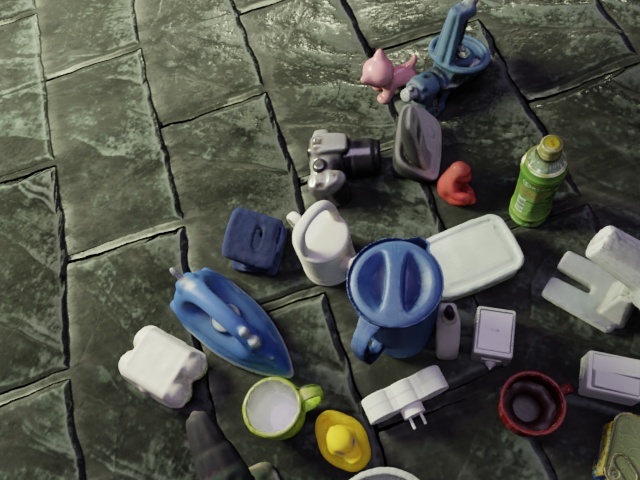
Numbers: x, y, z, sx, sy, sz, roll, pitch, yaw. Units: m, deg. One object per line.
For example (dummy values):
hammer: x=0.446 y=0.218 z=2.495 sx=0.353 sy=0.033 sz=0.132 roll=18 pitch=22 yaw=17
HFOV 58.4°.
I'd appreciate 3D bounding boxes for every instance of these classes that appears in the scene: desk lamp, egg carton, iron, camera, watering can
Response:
desk lamp: x=0.463 y=0.068 z=0.859 sx=0.202 sy=0.214 sz=0.118 roll=30 pitch=73 yaw=21
egg carton: x=-0.272 y=0.220 z=0.993 sx=0.150 sy=0.069 sz=0.107 roll=23 pitch=71 yaw=19
iron: x=-0.152 y=0.137 z=0.971 sx=0.257 sy=0.142 sz=0.119 roll=34 pitch=75 yaw=22
camera: x=0.047 y=-0.149 z=1.095 sx=0.136 sy=0.101 sz=0.143 roll=-3 pitch=65 yaw=8
watering can: x=0.010 y=0.002 z=0.978 sx=0.172 sy=0.194 sz=0.101 roll=15 pitch=69 yaw=16

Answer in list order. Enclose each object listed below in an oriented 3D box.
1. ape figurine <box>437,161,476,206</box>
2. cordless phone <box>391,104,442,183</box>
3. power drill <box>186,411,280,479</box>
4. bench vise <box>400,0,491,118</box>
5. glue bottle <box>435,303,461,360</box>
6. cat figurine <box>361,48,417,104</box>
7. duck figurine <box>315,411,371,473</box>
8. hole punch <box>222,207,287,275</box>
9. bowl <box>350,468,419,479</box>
ape figurine: x=0.253 y=-0.110 z=1.046 sx=0.076 sy=0.092 sz=0.078 roll=14 pitch=68 yaw=16
cordless phone: x=0.178 y=-0.204 z=1.052 sx=0.094 sy=0.185 sz=0.147 roll=1 pitch=65 yaw=11
power drill: x=-0.110 y=0.364 z=0.820 sx=0.075 sy=0.209 sz=0.229 roll=-30 pitch=64 yaw=-5
bench vise: x=0.247 y=-0.342 z=1.085 sx=0.121 sy=0.220 sz=0.207 roll=28 pitch=73 yaw=21
glue bottle: x=0.200 y=0.133 z=0.896 sx=0.037 sy=0.173 sz=0.078 roll=-3 pitch=65 yaw=9
cat figurine: x=0.140 y=-0.340 z=1.160 sx=0.128 sy=0.118 sz=0.067 roll=-17 pitch=63 yaw=1
duck figurine: x=0.031 y=0.309 z=0.890 sx=0.077 sy=0.086 sz=0.104 roll=-40 pitch=65 yaw=-10
hole punch: x=-0.118 y=0.001 z=1.058 sx=0.101 sy=0.091 sz=0.109 roll=6 pitch=66 yaw=13
bowl: x=0.099 y=0.422 z=0.832 sx=0.167 sy=0.075 sz=0.167 roll=-4 pitch=65 yaw=8
